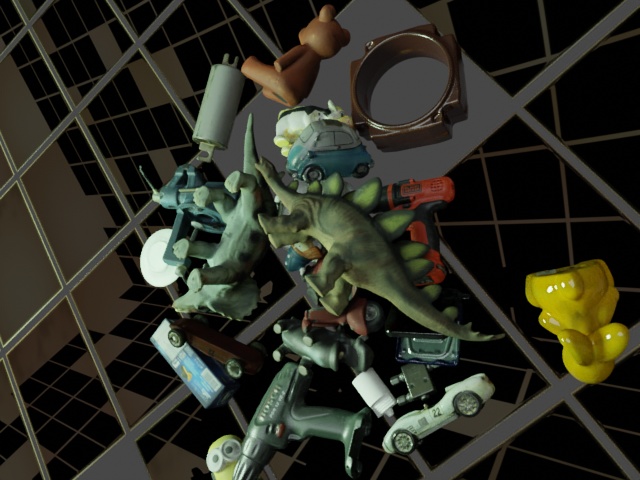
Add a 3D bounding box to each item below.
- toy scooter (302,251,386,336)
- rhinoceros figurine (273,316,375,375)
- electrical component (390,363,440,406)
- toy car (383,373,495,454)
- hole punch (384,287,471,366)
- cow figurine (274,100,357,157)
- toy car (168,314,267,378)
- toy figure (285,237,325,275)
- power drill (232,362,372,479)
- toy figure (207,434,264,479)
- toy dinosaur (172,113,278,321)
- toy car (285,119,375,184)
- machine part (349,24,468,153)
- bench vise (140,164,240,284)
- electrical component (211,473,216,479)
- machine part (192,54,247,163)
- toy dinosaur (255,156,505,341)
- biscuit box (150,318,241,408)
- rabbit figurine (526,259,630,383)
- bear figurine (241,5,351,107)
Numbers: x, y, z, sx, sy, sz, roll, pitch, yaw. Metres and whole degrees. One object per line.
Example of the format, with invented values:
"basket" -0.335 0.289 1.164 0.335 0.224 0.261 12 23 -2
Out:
"toy scooter" 0.019 0.096 0.923 0.135 0.075 0.184 -19 51 -9
"rhinoceros figurine" 0.004 0.186 0.935 0.191 0.112 0.073 10 100 39
"electrical component" 0.163 0.231 0.882 0.094 0.021 0.063 -28 53 13
"toy car" 0.183 0.275 0.843 0.202 0.073 0.056 -36 70 14
"hole punch" 0.175 0.141 0.877 0.142 0.092 0.116 -4 37 29
"cow figurine" -0.007 -0.228 1.052 0.167 0.068 0.098 -9 65 21
"toy car" -0.197 0.202 1.020 0.202 0.089 0.053 19 114 20
"toy figure" -0.002 -0.003 0.938 0.154 0.057 0.064 -37 23 -5
"power drill" -0.025 0.335 0.910 0.208 0.085 0.232 7 64 28
"toy figure" -0.141 0.437 0.958 0.180 0.082 0.089 56 147 16
"toy dinosaur" -0.146 -0.011 0.994 0.131 0.192 0.404 33 98 35
"toy car" 0.016 -0.164 0.969 0.162 0.102 0.109 -6 29 -6
"machine part" 0.157 -0.272 0.971 0.202 0.087 0.201 -7 75 22
"bench vise" -0.268 -0.041 1.093 0.224 0.128 0.240 9 66 11
"electrical component" -0.196 0.492 0.994 0.078 0.045 0.102 -34 67 -4
"machine part" -0.216 -0.284 1.156 0.079 0.079 0.243 10 83 27
"toy dinosaur" 0.063 0.017 0.836 0.198 0.105 0.472 -41 72 -6
"biscuit box" -0.247 0.241 1.062 0.203 0.062 0.059 41 97 26
"rabbit figurine" 0.376 0.122 0.758 0.122 0.162 0.173 -11 92 11
"bear figurine" -0.041 -0.370 1.069 0.132 0.120 0.195 32 92 31
